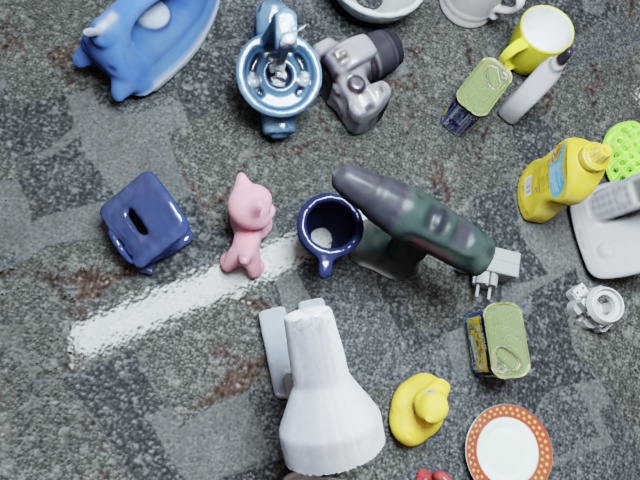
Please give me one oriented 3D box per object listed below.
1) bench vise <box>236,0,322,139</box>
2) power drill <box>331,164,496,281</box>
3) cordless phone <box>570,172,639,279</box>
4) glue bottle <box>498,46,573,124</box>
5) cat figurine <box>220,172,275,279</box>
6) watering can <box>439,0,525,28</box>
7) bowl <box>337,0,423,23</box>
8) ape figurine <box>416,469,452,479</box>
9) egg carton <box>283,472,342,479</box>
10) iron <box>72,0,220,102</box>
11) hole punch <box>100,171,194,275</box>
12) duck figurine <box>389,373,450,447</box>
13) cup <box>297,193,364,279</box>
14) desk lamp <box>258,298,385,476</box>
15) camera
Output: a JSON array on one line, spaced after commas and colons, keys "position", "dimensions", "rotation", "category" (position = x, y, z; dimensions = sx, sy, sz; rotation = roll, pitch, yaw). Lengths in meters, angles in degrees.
[{"position": [-0.069, -0.271, 0.796], "dimensions": [0.121, 0.219, 0.207], "rotation": [-21, 80, -13], "category": "bench vise"}, {"position": [0.105, -0.011, 0.766], "dimensions": [0.229, 0.208, 0.076], "rotation": [23, 74, -3], "category": "power drill"}, {"position": [0.462, -0.027, 0.838], "dimensions": [0.094, 0.185, 0.147], "rotation": [-11, 78, -11], "category": "cordless phone"}, {"position": [0.338, -0.245, 0.878], "dimensions": [0.037, 0.173, 0.078], "rotation": [38, 74, 2], "category": "glue bottle"}, {"position": [-0.097, -0.021, 0.783], "dimensions": [0.067, 0.117, 0.128], "rotation": [9, 75, -6], "category": "cat figurine"}, {"position": [0.260, -0.438, 0.903], "dimensions": [0.173, 0.194, 0.101], "rotation": [29, 74, -1], "category": "watering can"}, {"position": [0.089, -0.416, 0.932], "dimensions": [0.167, 0.074, 0.167], "rotation": [2, 76, -8], "category": "bowl"}, {"position": [0.153, 0.346, 0.746], "dimensions": [0.078, 0.092, 0.076], "rotation": [-29, 82, -14], "category": "ape figurine"}, {"position": [0.015, 0.361, 0.732], "dimensions": [0.150, 0.069, 0.107], "rotation": [12, 75, -6], "category": "egg carton"}, {"position": [-0.236, -0.328, 0.824], "dimensions": [0.118, 0.141, 0.258], "rotation": [40, 74, 2], "category": "iron"}, {"position": [-0.235, -0.021, 0.775], "dimensions": [0.101, 0.091, 0.108], "rotation": [-35, 84, -15], "category": "hole punch"}, {"position": [0.141, 0.231, 0.776], "dimensions": [0.077, 0.086, 0.105], "rotation": [34, 74, 1], "category": "duck figurine"}, {"position": [0.007, 0.003, 0.806], "dimensions": [0.092, 0.095, 0.118], "rotation": [7, 75, -7], "category": "cup"}, {"position": [-0.009, 0.166, 0.701], "dimensions": [0.118, 0.213, 0.203], "rotation": [-13, 78, -11], "category": "desk lamp"}, {"position": [0.071, -0.261, 0.878], "dimensions": [0.137, 0.100, 0.143], "rotation": [-32, 83, -15], "category": "camera"}]
